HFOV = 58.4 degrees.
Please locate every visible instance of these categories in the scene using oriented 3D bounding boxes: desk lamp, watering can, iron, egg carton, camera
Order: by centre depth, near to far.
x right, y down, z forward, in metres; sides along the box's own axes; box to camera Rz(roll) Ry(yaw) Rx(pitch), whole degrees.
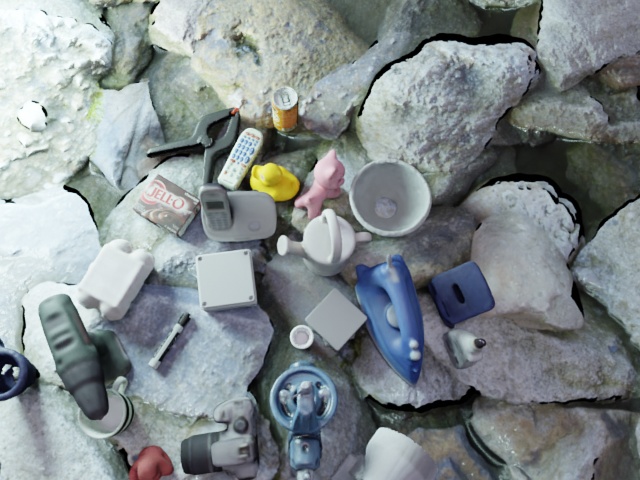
[{"bbox_3d":[0.091,0.426,0.978,0.118,0.213,0.203,39,77,6],"label":"desk lamp"},{"bbox_3d":[-0.181,0.365,1.033,0.137,0.101,0.143,-7,76,-5],"label":"camera"},{"bbox_3d":[0.010,0.006,1.088,0.173,0.194,0.101,-29,79,-10],"label":"watering can"},{"bbox_3d":[0.153,0.150,1.088,0.119,0.141,0.258,-16,77,-7],"label":"iron"},{"bbox_3d":[-0.394,0.075,1.108,0.107,0.069,0.150,26,76,3],"label":"egg carton"}]

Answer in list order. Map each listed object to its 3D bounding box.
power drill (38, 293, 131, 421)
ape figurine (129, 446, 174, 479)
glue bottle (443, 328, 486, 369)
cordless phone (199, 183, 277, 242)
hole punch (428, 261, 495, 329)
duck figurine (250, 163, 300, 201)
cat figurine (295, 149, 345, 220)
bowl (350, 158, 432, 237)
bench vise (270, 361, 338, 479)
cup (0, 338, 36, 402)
[{"bbox_3d":[-0.404,0.206,1.002,0.076,0.208,0.229,-31,80,-10],"label":"power drill"},{"bbox_3d":[-0.302,0.408,1.018,0.078,0.092,0.076,3,76,-3],"label":"ape figurine"},{"bbox_3d":[0.277,0.199,1.068,0.037,0.173,0.078,-17,77,-7],"label":"glue bottle"},{"bbox_3d":[-0.158,-0.062,1.098,0.147,0.185,0.094,-6,76,-5],"label":"cordless phone"},{"bbox_3d":[0.278,0.109,1.133,0.101,0.091,0.108,-21,78,-9],"label":"hole punch"},{"bbox_3d":[-0.093,-0.125,1.170,0.104,0.086,0.077,15,75,0],"label":"duck figurine"},{"bbox_3d":[0.006,-0.114,1.157,0.067,0.118,0.128,36,76,6],"label":"cat figurine"},{"bbox_3d":[0.139,-0.078,1.180,0.167,0.074,0.167,1,76,-3],"label":"bowl"},{"bbox_3d":[-0.015,0.313,0.996,0.121,0.219,0.207,-18,78,-8],"label":"bench vise"},{"bbox_3d":[-0.565,0.234,1.043,0.092,0.095,0.118,-20,78,-8],"label":"cup"}]
